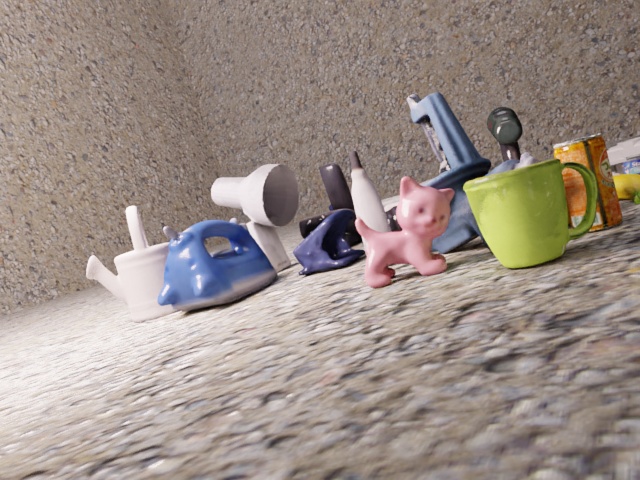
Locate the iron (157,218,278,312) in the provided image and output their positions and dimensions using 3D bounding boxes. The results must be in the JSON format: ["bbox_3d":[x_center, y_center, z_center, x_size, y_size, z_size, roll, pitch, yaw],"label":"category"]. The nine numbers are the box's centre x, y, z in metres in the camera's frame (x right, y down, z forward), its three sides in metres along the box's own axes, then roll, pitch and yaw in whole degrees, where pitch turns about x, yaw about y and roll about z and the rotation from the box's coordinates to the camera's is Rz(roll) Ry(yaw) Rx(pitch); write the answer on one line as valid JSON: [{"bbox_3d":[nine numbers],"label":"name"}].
[{"bbox_3d":[-0.161,0.026,0.956,0.118,0.141,0.259,-13,5,28],"label":"iron"}]

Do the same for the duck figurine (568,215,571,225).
[{"bbox_3d":[0.334,-0.069,0.752,0.077,0.086,0.105,-12,6,39],"label":"duck figurine"}]

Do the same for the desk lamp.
[{"bbox_3d":[-0.130,-0.035,1.145,0.202,0.213,0.118,-13,5,36],"label":"desk lamp"}]

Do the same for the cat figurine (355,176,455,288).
[{"bbox_3d":[0.105,-0.016,0.685,0.127,0.118,0.067,-15,5,12],"label":"cat figurine"}]

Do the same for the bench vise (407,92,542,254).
[{"bbox_3d":[0.191,-0.097,0.730,0.206,0.220,0.122,-12,6,41],"label":"bench vise"}]

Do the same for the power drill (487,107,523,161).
[{"bbox_3d":[0.424,-0.198,1.282,0.075,0.208,0.230,-15,5,15],"label":"power drill"}]

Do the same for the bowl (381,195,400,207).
[{"bbox_3d":[0.172,-0.060,1.307,0.167,0.075,0.167,-16,4,1],"label":"bowl"}]

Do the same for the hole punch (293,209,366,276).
[{"bbox_3d":[0.009,0.003,0.970,0.100,0.091,0.109,-13,5,28],"label":"hole punch"}]

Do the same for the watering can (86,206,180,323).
[{"bbox_3d":[-0.309,0.038,0.989,0.173,0.194,0.100,-19,5,-33],"label":"watering can"}]

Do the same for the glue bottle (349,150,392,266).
[{"bbox_3d":[0.070,-0.047,0.839,0.037,0.173,0.078,-16,5,-8],"label":"glue bottle"}]

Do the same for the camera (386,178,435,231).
[{"bbox_3d":[0.173,-0.045,0.937,0.136,0.101,0.143,-15,4,4],"label":"camera"}]

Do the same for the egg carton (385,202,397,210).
[{"bbox_3d":[0.199,-0.054,1.160,0.151,0.069,0.107,-18,5,-26],"label":"egg carton"}]

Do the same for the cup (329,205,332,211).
[{"bbox_3d":[0.074,-0.054,1.457,0.091,0.095,0.118,-15,4,12],"label":"cup"}]

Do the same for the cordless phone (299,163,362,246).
[{"bbox_3d":[0.016,-0.070,1.267,0.147,0.185,0.094,-13,5,29],"label":"cordless phone"}]
